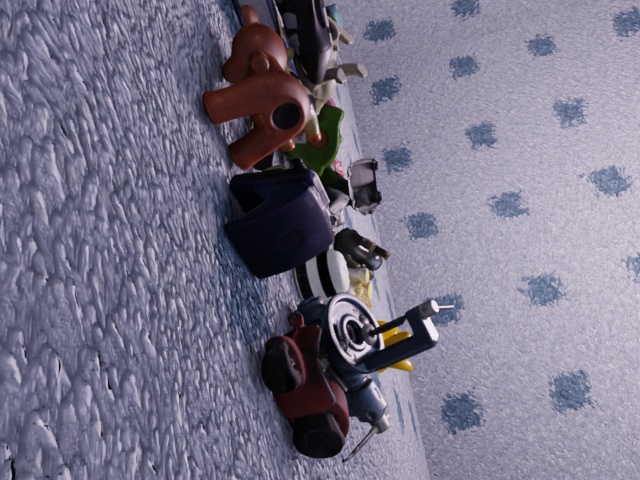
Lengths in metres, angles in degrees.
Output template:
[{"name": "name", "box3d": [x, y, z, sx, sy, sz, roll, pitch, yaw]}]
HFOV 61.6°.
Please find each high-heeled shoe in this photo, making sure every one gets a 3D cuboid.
[{"name": "high-heeled shoe", "box3d": [-0.031, -0.380, 0.956, 0.249, 0.086, 0.145, -111, -167, -54]}]

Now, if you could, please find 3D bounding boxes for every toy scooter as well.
[{"name": "toy scooter", "box3d": [-0.017, 0.165, 0.656, 0.135, 0.075, 0.183, -90, 158, -58]}]

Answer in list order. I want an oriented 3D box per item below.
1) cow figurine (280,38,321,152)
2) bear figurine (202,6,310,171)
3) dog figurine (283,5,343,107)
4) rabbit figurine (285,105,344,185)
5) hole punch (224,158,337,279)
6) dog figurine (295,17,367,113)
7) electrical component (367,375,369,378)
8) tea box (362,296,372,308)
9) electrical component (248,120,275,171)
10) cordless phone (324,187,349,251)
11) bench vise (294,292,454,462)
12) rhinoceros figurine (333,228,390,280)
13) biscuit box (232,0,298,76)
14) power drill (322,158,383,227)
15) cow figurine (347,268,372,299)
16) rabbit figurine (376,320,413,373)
[{"name": "cow figurine", "box3d": [-0.064, -0.242, 0.871, 0.195, 0.085, 0.127, -117, -164, -50]}, {"name": "bear figurine", "box3d": [-0.091, -0.206, 0.697, 0.196, 0.132, 0.120, 61, -2, 37]}, {"name": "dog figurine", "box3d": [-0.008, -0.367, 1.152, 0.108, 0.192, 0.219, -37, 113, -39]}, {"name": "rabbit figurine", "box3d": [-0.012, -0.179, 1.033, 0.170, 0.121, 0.159, -129, -153, -79]}, {"name": "hole punch", "box3d": [-0.046, -0.019, 0.641, 0.142, 0.116, 0.092, 65, 23, -47]}, {"name": "dog figurine", "box3d": [-0.027, -0.332, 1.063, 0.121, 0.191, 0.172, -16, 84, -46]}, {"name": "electrical component", "box3d": [0.052, 0.247, 0.966, 0.134, 0.058, 0.115, 7, 68, -79]}, {"name": "tea box", "box3d": [0.064, 0.117, 1.171, 0.169, 0.068, 0.098, 10, 66, -78]}, {"name": "electrical component", "box3d": [-0.086, -0.147, 0.780, 0.102, 0.045, 0.078, -89, -169, -46]}, {"name": "cordless phone", "box3d": [-0.002, -0.003, 0.982, 0.146, 0.089, 0.184, -10, 105, -80]}, {"name": "bench vise", "box3d": [0.072, 0.158, 0.745, 0.129, 0.241, 0.223, -9, 70, -55]}, {"name": "rhinoceros figurine", "box3d": [0.080, 0.026, 1.121, 0.112, 0.073, 0.190, 33, 4, 25]}, {"name": "biscuit box", "box3d": [-0.089, -0.341, 0.959, 0.063, 0.059, 0.202, -89, 162, -55]}, {"name": "power drill", "box3d": [0.034, -0.133, 1.119, 0.207, 0.086, 0.231, 10, -66, 54]}, {"name": "cow figurine", "box3d": [0.030, 0.127, 0.946, 0.068, 0.098, 0.167, 68, 33, -48]}, {"name": "rabbit figurine", "box3d": [0.119, 0.244, 1.150, 0.173, 0.163, 0.121, -6, 95, -62]}]
